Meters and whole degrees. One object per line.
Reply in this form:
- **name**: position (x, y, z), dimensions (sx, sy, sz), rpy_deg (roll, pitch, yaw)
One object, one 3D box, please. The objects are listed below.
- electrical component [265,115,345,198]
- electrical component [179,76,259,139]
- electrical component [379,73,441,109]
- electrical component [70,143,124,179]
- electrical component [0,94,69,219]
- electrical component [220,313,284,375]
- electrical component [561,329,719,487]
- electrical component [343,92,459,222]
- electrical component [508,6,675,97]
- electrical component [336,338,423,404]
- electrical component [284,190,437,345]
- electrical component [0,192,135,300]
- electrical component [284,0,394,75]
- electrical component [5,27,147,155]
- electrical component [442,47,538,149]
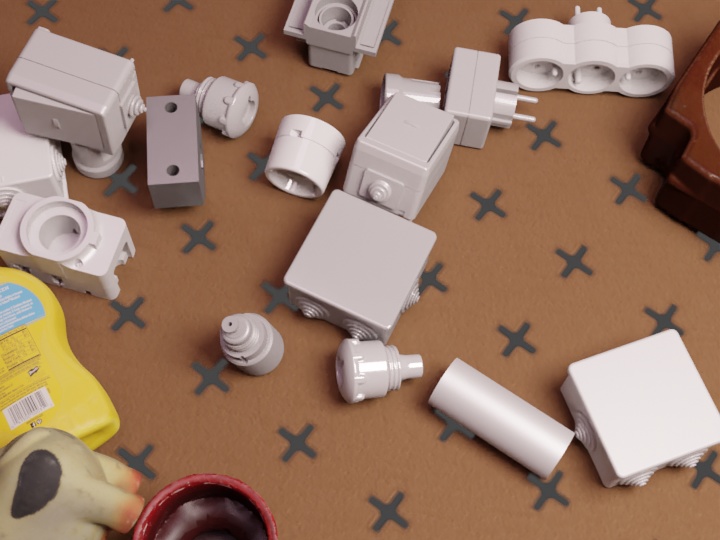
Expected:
- **electrical component**: position (-0.045, -0.089, 0.859), dimensions (0.055, 0.055, 0.047), rpy_deg (18, 71, 6)
- **electrical component**: position (-0.118, -0.139, 0.884), dimensions (0.062, 0.048, 0.048), rpy_deg (22, 67, 15)
- **electrical component**: position (0.041, -0.141, 0.892), dimensions (0.046, 0.040, 0.040), rpy_deg (5, 66, -5)
- **electrical component**: position (-0.213, -0.101, 0.862), dimensions (0.040, 0.046, 0.040), rpy_deg (1, 66, -2)
- **electrical component**: position (-0.285, -0.091, 0.854), dimensions (0.100, 0.048, 0.099), rpy_deg (-12, 67, -7)
- **electrical component**: position (-0.083, 0.050, 0.785), dimensions (0.040, 0.078, 0.040), rpy_deg (-4, 70, 11)
- **electrical component**: position (0.204, 0.102, 0.784), dimensions (0.100, 0.048, 0.099), rpy_deg (-18, 68, -9)
- **electrical component**: position (0.031, -0.088, 0.838), dimensions (0.062, 0.061, 0.096), rpy_deg (24, 42, 8)
- **electrical component**: position (0.195, -0.194, 0.913), dimensions (0.138, 0.052, 0.073), rpy_deg (3, 65, 0)
- **electrical component**: position (0.015, 0.073, 0.794), dimensions (0.062, 0.048, 0.048), rpy_deg (-3, 66, -13)
- **electrical component**: position (0.000, 0.000, 0.822), dimensions (0.100, 0.048, 0.099), rpy_deg (25, 68, 9)
- **electrical component**: position (-0.225, -0.020, 0.820), dimensions (0.089, 0.055, 0.050), rpy_deg (15, 66, 4)
- **electrical component**: position (-0.009, -0.233, 0.918), dimensions (0.079, 0.063, 0.121), rpy_deg (15, 66, 5)
- **electrical component**: position (-0.210, -0.129, 0.812), dimensions (0.096, 0.061, 0.061), rpy_deg (20, 65, 4)
- **electrical component**: position (0.109, -0.139, 0.889), dimensions (0.077, 0.047, 0.065), rpy_deg (10, 66, 1)
